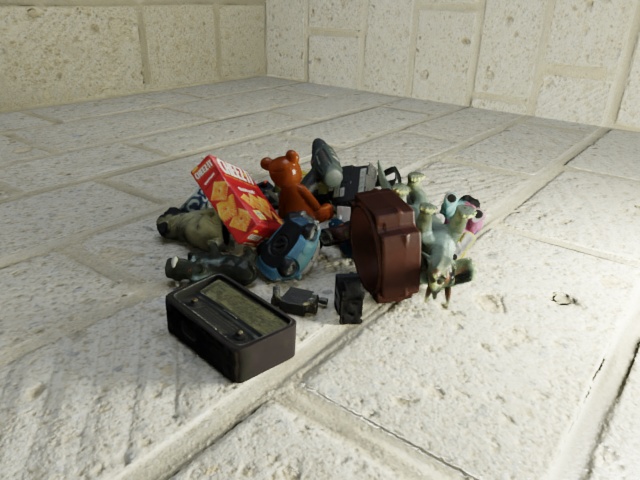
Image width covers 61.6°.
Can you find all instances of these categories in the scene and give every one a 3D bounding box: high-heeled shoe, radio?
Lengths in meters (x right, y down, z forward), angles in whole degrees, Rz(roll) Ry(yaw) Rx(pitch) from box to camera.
[{"bbox_3d":[0.099,-0.148,1.493,0.249,0.145,0.086,9,25,11],"label":"high-heeled shoe"},{"bbox_3d":[-0.160,0.145,0.929,0.131,0.073,0.230,-21,33,-40],"label":"radio"}]

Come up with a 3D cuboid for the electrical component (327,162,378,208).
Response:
[{"bbox_3d":[0.083,-0.141,1.441,0.134,0.115,0.058,-4,-26,34],"label":"electrical component"}]

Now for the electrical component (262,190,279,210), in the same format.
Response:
[{"bbox_3d":[-0.120,-0.103,1.392,0.063,0.021,0.094,40,16,6],"label":"electrical component"}]

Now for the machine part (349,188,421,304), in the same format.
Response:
[{"bbox_3d":[0.126,0.011,1.085,0.087,0.201,0.201,-8,27,-12],"label":"machine part"}]

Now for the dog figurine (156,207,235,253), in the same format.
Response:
[{"bbox_3d":[-0.304,-0.017,1.262,0.191,0.121,0.172,-9,16,5],"label":"dog figurine"}]

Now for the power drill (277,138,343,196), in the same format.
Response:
[{"bbox_3d":[-0.030,-0.169,1.472,0.207,0.086,0.232,-42,33,5],"label":"power drill"}]

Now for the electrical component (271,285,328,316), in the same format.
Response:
[{"bbox_3d":[-0.043,0.114,1.037,0.102,0.045,0.078,13,28,22],"label":"electrical component"}]

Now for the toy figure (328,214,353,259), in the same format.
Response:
[{"bbox_3d":[0.062,-0.005,1.283,0.064,0.057,0.155,-26,34,-7],"label":"toy figure"}]

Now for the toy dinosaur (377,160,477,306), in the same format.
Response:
[{"bbox_3d":[0.214,-0.021,1.154,0.131,0.192,0.405,-3,29,-16],"label":"toy dinosaur"}]

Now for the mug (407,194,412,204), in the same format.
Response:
[{"bbox_3d":[0.249,-0.048,1.355,0.081,0.109,0.107,18,-14,42],"label":"mug"}]

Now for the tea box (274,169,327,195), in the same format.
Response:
[{"bbox_3d":[-0.043,-0.166,1.613,0.170,0.068,0.098,-12,28,-26],"label":"tea box"}]

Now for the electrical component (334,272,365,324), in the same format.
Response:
[{"bbox_3d":[0.053,0.101,1.038,0.048,0.074,0.119,-1,29,-8],"label":"electrical component"}]

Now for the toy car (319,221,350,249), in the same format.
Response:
[{"bbox_3d":[-0.003,-0.004,1.241,0.089,0.053,0.202,-23,8,-40],"label":"toy car"}]

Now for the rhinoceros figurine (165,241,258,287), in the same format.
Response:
[{"bbox_3d":[-0.223,0.062,1.118,0.190,0.073,0.112,4,35,1],"label":"rhinoceros figurine"}]

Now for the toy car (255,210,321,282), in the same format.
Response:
[{"bbox_3d":[-0.055,0.022,1.156,0.109,0.161,0.102,34,-4,39],"label":"toy car"}]

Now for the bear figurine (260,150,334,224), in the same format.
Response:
[{"bbox_3d":[-0.061,-0.124,1.332,0.120,0.195,0.132,-16,5,26],"label":"bear figurine"}]

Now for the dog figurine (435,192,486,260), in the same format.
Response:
[{"bbox_3d":[0.330,-0.028,1.310,0.109,0.191,0.219,28,1,14],"label":"dog figurine"}]
